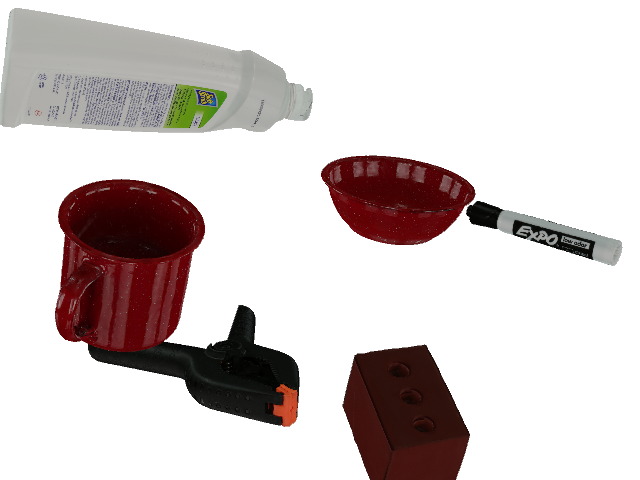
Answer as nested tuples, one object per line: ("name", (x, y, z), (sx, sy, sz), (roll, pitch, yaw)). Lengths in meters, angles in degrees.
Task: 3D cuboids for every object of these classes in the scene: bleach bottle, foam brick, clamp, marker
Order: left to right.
("bleach bottle", (-0.132, -0.125, 0.882), (0.250, 0.068, 0.103), (6, -30, -17))
("clamp", (-0.076, 0.102, 0.907), (0.164, 0.036, 0.210), (-13, 22, -40))
("foam brick", (0.052, 0.114, 0.676), (0.053, 0.051, 0.078), (-5, 44, -19))
("marker", (0.164, -0.007, 0.795), (0.121, 0.020, 0.020), (19, 10, 32))

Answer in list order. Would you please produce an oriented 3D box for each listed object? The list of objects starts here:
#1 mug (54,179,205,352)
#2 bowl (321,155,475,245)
("mug", (-0.132, 0.024, 0.691), (0.093, 0.082, 0.117), (22, 35, 11))
("bowl", (0.078, -0.038, 1.117), (0.162, 0.055, 0.162), (6, 22, -2))
